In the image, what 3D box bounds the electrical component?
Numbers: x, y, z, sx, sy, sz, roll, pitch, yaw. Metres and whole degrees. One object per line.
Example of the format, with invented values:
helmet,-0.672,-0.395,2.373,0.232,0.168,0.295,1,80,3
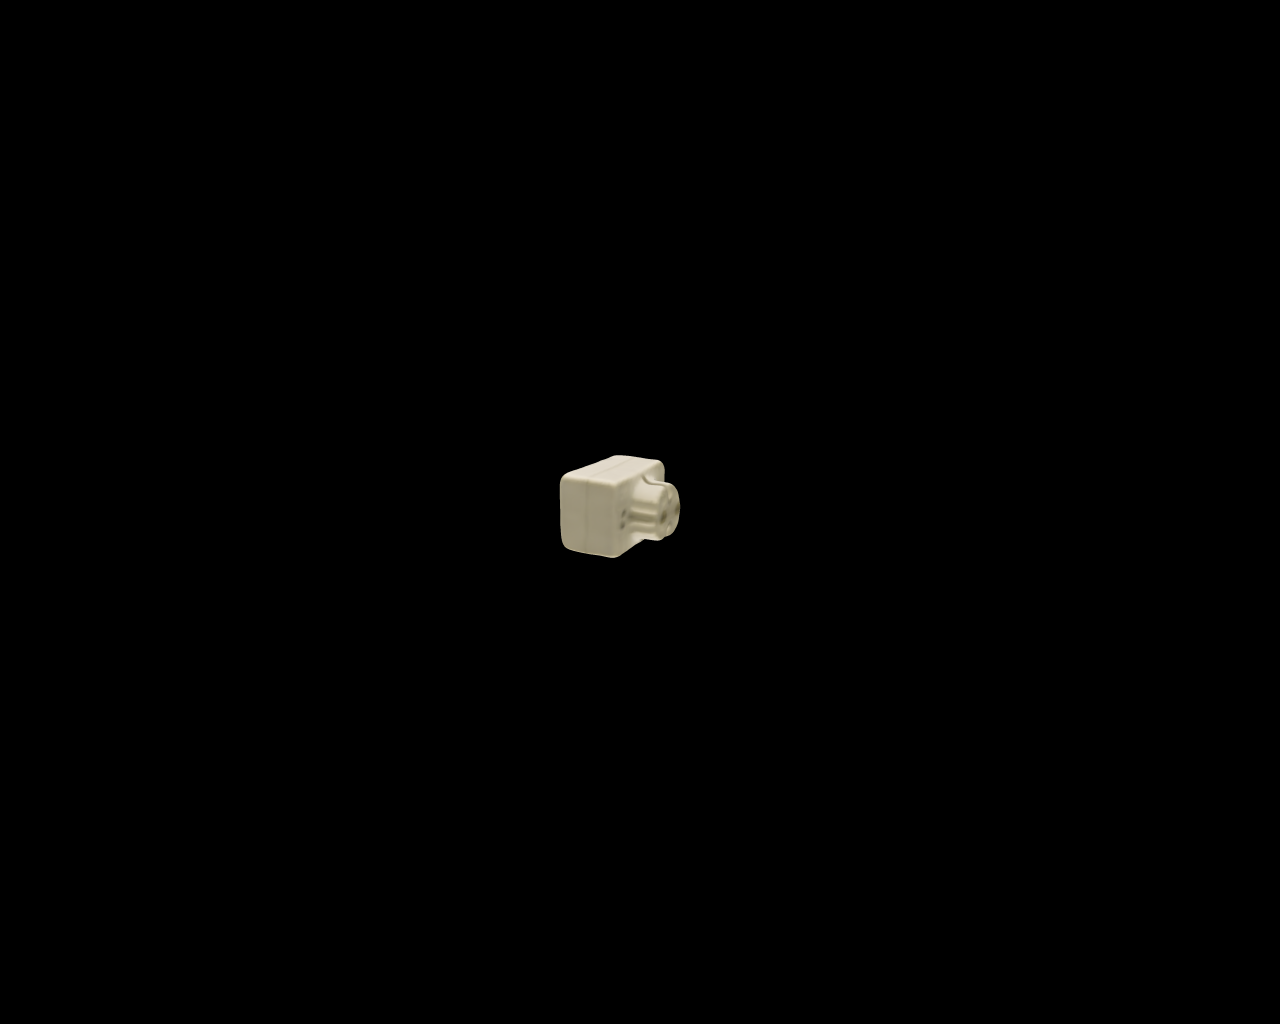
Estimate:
electrical component,0.001,-0.003,0.650,0.077,0.047,0.066,8,18,27
